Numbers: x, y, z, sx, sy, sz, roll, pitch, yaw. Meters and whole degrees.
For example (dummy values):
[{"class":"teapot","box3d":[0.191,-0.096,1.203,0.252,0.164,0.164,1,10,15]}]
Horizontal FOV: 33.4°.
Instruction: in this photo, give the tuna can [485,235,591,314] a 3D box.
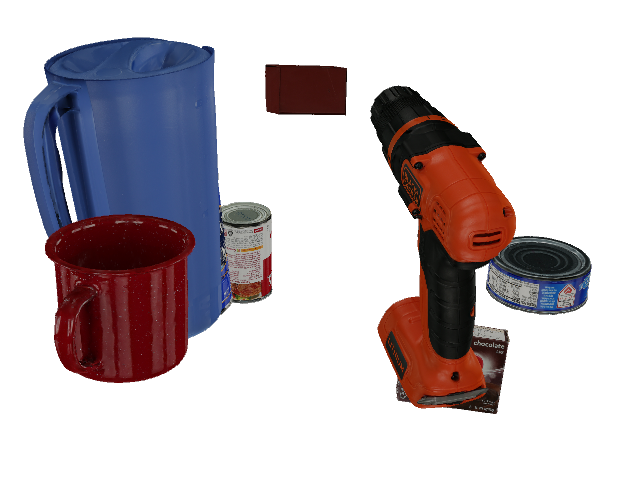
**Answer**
[{"class":"tuna can","box3d":[0.184,0.028,0.902,0.086,0.034,0.086,2,25,-1]}]

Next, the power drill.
[{"class":"power drill","box3d":[0.073,0.005,0.731,0.057,0.188,0.184,-9,35,-10]}]

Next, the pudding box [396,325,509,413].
[{"class":"pudding box","box3d":[0.144,0.135,1.165,0.113,0.090,0.039,6,22,3]}]

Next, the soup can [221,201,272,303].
[{"class":"soup can","box3d":[-0.091,0.013,1.257,0.068,0.102,0.068,1,25,-1]}]

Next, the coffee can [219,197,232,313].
[{"class":"coffee can","box3d":[-0.145,0.001,1.056,0.103,0.140,0.103,-4,26,2]}]

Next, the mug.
[{"class":"mug","box3d":[-0.130,0.042,0.672,0.093,0.081,0.117,9,24,15]}]

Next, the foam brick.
[{"class":"foam brick","box3d":[-0.016,-0.162,1.145,0.078,0.051,0.053,-2,12,-19]}]

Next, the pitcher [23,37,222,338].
[{"class":"pitcher","box3d":[-0.151,-0.037,0.877,0.149,0.243,0.145,-6,24,-7]}]
